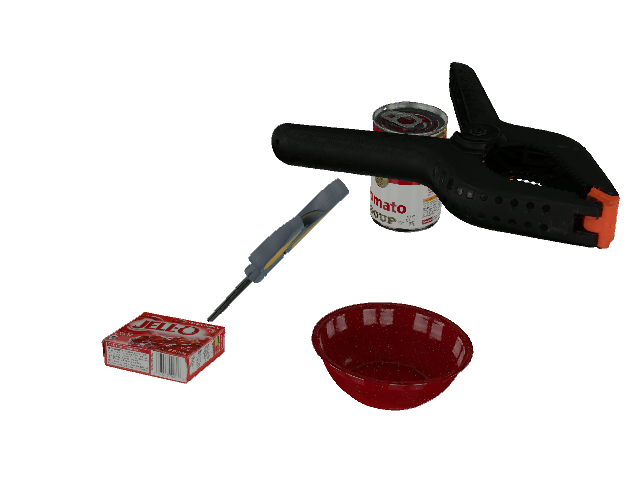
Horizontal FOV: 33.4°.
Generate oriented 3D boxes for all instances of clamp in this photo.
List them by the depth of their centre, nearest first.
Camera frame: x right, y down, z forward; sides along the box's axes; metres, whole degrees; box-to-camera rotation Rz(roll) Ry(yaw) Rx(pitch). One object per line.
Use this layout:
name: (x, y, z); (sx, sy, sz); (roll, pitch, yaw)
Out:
clamp: (0.081, -0.047, 0.632); (0.164, 0.036, 0.210); (-20, 36, -24)

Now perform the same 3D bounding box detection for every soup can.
soup can: (0.080, -0.067, 0.980); (0.068, 0.102, 0.068); (0, 32, 0)

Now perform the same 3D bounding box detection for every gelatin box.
gelatin box: (-0.143, 0.096, 0.977); (0.089, 0.030, 0.073); (9, 20, 21)

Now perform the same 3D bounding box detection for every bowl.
bowl: (0.070, 0.123, 1.076); (0.162, 0.055, 0.162); (2, 25, -1)

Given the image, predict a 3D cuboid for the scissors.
scissors: (-0.051, 0.024, 0.801); (0.202, 0.016, 0.096); (-44, -3, 33)
